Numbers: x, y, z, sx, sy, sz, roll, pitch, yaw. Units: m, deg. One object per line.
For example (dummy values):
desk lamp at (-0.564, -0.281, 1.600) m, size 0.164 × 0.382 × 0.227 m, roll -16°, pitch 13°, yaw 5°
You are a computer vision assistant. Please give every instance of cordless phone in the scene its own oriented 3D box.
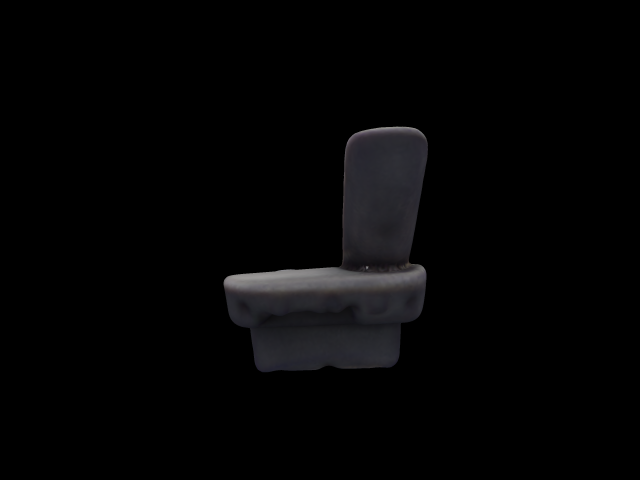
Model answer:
cordless phone at (0.004, 0.001, 0.400) m, size 0.147 × 0.185 × 0.094 m, roll -5°, pitch 40°, yaw -6°
